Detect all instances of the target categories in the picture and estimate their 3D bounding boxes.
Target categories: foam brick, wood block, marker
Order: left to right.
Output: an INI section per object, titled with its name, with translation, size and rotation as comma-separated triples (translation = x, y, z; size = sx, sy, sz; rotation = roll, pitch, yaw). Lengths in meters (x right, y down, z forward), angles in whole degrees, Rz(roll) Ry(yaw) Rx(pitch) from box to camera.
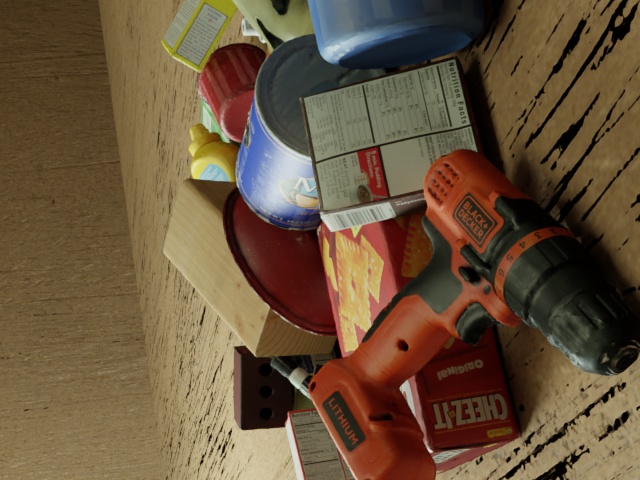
[wood block]
translation = -0.066, 0.023, 1.065
size = 0.206, 0.090, 0.090
rotation = 41, 120, 46
[foam brick]
translation = -0.057, 0.145, 1.058
size = 0.051, 0.053, 0.078
rotation = -159, 68, -77
[marker]
translation = -0.001, 0.146, 1.007
size = 0.121, 0.020, 0.020
rotation = 38, 146, 17

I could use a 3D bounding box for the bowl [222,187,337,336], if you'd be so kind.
[bowl]
translation = -0.006, 0.001, 0.928
size = 0.055, 0.161, 0.162
rotation = -40, 49, 31

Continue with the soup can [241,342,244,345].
[soup can]
translation = -0.055, 0.152, 1.243
size = 0.102, 0.068, 0.068
rotation = -135, 42, -68

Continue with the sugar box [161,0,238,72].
[sugar box]
translation = -0.115, -0.283, 1.211
size = 0.176, 0.048, 0.093
rotation = -55, 25, 9

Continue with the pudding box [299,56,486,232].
[pudding box]
translation = 0.049, -0.063, 0.708
size = 0.039, 0.113, 0.090
rotation = 56, -158, -69

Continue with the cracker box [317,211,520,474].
[cracker box]
translation = 0.060, 0.059, 0.782
size = 0.164, 0.072, 0.214
rotation = 121, 140, -66

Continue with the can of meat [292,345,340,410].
[can of meat]
translation = -0.008, 0.145, 1.094
size = 0.084, 0.057, 0.102
rotation = -109, 21, -51

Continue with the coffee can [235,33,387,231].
[coffee can]
translation = -0.008, -0.079, 0.826
size = 0.140, 0.102, 0.103
rotation = 117, 145, -67

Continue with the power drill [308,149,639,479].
[power drill]
translation = 0.081, 0.062, 0.614
size = 0.188, 0.057, 0.184
rotation = -56, 37, 19

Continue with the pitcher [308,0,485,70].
[pitcher]
translation = 0.027, -0.238, 0.696
size = 0.149, 0.145, 0.243
rotation = 123, 138, -86

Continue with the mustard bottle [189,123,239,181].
[mustard bottle]
translation = -0.103, -0.055, 1.259
size = 0.192, 0.058, 0.096
rotation = 60, 149, 13

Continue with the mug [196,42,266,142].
[mug]
translation = -0.082, -0.158, 1.226
size = 0.117, 0.093, 0.081
rotation = 56, -175, -46

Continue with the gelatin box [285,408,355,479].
[gelatin box]
translation = 0.012, 0.200, 1.003
size = 0.030, 0.073, 0.089
rotation = 103, 157, -50
